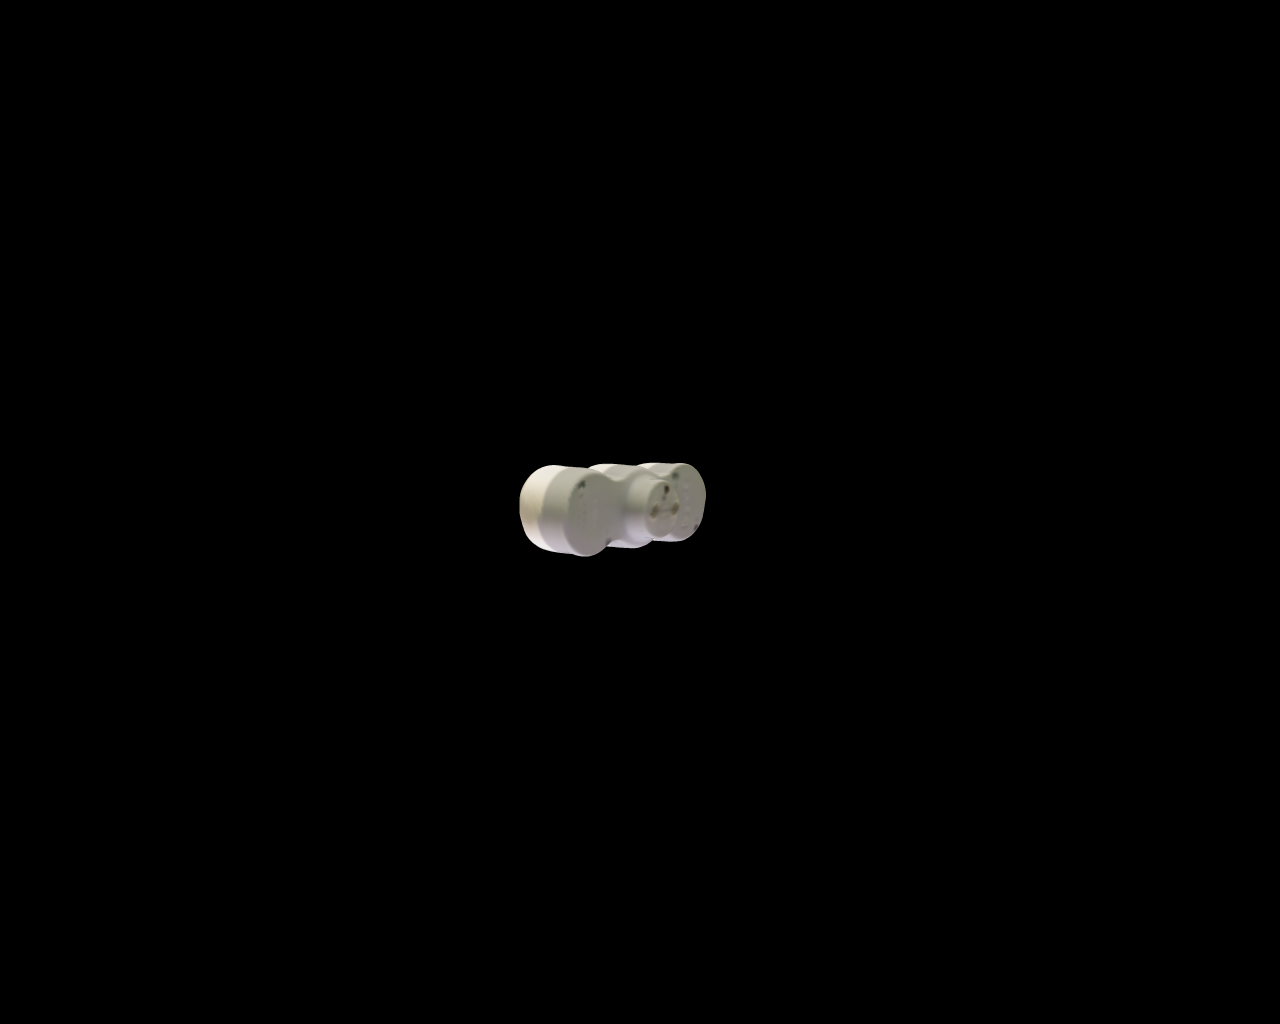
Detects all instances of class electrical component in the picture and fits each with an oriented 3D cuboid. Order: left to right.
[{"bbox_3d":[0.001,-0.003,0.650,0.074,0.052,0.138,4,6,39],"label":"electrical component"}]
